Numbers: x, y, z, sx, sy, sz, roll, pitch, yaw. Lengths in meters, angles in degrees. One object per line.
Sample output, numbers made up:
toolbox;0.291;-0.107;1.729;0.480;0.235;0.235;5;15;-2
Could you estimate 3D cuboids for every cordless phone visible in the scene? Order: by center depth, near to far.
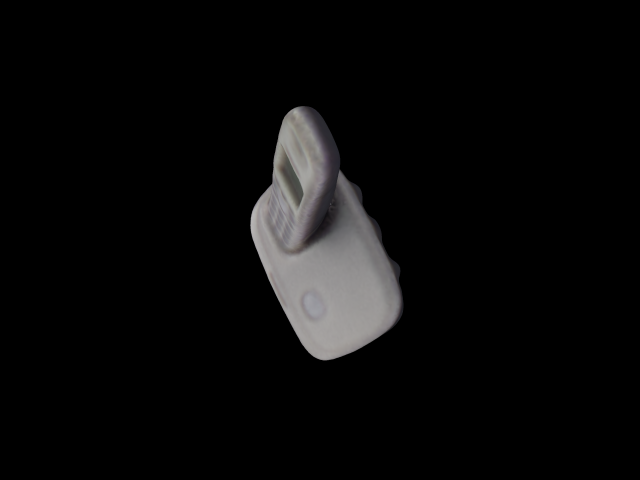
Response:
cordless phone;0.004;0.001;0.400;0.094;0.185;0.147;-27;76;-7
